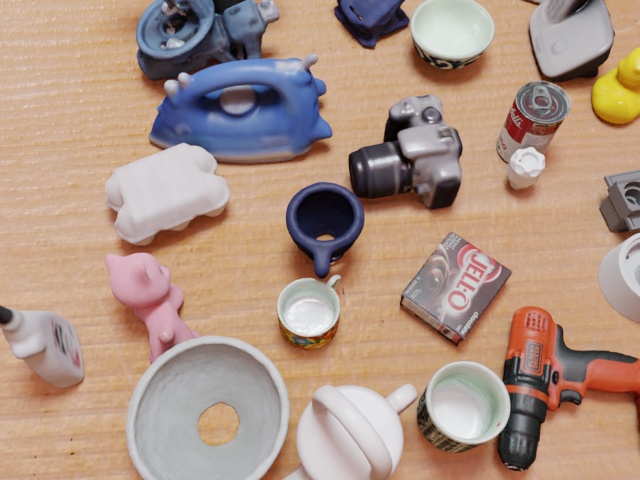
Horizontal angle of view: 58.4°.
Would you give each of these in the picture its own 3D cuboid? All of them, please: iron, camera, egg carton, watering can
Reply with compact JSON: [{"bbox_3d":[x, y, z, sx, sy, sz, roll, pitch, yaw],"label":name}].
[{"bbox_3d":[-0.115,-0.184,0.758,0.258,0.141,0.118,-7,64,-2],"label":"iron"},{"bbox_3d":[0.105,-0.115,0.743,0.137,0.101,0.143,-11,64,-4],"label":"camera"},{"bbox_3d":[-0.197,-0.059,0.738,0.150,0.069,0.107,-25,66,-11],"label":"egg carton"},{"bbox_3d":[0.023,0.196,0.540,0.100,0.194,0.173,28,67,14],"label":"watering can"}]

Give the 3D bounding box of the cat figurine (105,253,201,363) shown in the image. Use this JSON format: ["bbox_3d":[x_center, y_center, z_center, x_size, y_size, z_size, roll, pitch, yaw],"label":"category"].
[{"bbox_3d":[-0.191,0.069,0.648,0.067,0.118,0.127,-26,66,-11],"label":"cat figurine"}]

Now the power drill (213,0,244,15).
[{"bbox_3d":[-0.167,-0.386,0.821,0.229,0.208,0.075,-8,64,-3],"label":"power drill"}]

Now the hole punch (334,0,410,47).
[{"bbox_3d":[0.080,-0.371,0.876,0.101,0.091,0.108,-30,67,-13],"label":"hole punch"}]

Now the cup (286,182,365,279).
[{"bbox_3d":[0.006,0.002,0.691,0.091,0.095,0.118,1,64,2],"label":"cup"}]

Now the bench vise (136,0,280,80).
[{"bbox_3d":[-0.169,-0.325,0.785,0.207,0.220,0.121,-27,66,-12],"label":"bench vise"}]

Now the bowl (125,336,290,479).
[{"bbox_3d":[-0.113,0.192,0.610,0.167,0.075,0.167,0,64,1],"label":"bowl"}]

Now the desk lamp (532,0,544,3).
[{"bbox_3d":[0.304,-0.498,0.867,0.203,0.213,0.118,23,66,12],"label":"desk lamp"}]

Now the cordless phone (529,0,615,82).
[{"bbox_3d":[0.368,-0.328,0.798,0.094,0.185,0.147,-4,64,-1],"label":"cordless phone"}]

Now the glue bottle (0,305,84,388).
[{"bbox_3d":[-0.301,0.101,0.603,0.037,0.173,0.078,-22,65,-9],"label":"glue bottle"}]

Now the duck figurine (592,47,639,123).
[{"bbox_3d":[0.432,-0.222,0.800,0.077,0.086,0.105,25,67,13],"label":"duck figurine"}]
